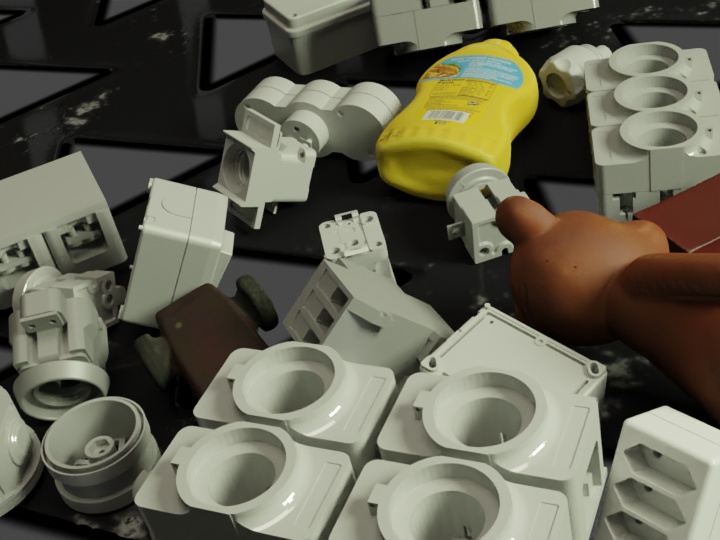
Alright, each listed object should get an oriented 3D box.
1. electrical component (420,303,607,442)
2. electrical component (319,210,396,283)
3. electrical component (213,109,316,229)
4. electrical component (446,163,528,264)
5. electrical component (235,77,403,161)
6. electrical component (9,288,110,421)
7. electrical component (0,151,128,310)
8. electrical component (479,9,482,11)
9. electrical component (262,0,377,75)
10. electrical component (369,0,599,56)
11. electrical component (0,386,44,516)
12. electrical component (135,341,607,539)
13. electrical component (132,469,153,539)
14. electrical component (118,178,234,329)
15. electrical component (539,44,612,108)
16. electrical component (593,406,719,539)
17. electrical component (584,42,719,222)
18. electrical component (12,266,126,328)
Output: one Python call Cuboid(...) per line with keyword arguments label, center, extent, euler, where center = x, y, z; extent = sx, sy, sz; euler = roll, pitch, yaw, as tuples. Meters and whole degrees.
Cuboid(label="electrical component", center=(0.087, 0.075, 0.578), extent=(0.096, 0.061, 0.062), euler=(29, 53, 32))
Cuboid(label="electrical component", center=(0.000, 0.000, 0.695), extent=(0.042, 0.063, 0.081), euler=(-13, 36, -2))
Cuboid(label="electrical component", center=(-0.070, -0.076, 0.810), extent=(0.064, 0.081, 0.042), euler=(-4, 27, -40))
Cuboid(label="electrical component", center=(0.088, -0.041, 0.739), extent=(0.066, 0.048, 0.055), euler=(-18, 44, -8))
Cuboid(label="electrical component", center=(-0.041, -0.113, 0.866), extent=(0.138, 0.052, 0.073), euler=(8, 41, 26))
Cuboid(label="electrical component", center=(-0.187, 0.057, 0.671), extent=(0.058, 0.078, 0.057), euler=(-13, 55, -2))
Cuboid(label="electrical component", center=(-0.259, -0.018, 0.797), extent=(0.150, 0.061, 0.089), euler=(-23, 37, -13))
Cuboid(label="electrical component", center=(0.115, -0.286, 1.026), extent=(0.051, 0.080, 0.080), euler=(-4, 37, 21))
Cuboid(label="electrical component", center=(-0.028, -0.241, 1.027), extent=(0.113, 0.057, 0.078), euler=(-24, 38, -15))
Cuboid(label="electrical component", center=(0.105, -0.231, 0.937), extent=(0.186, 0.060, 0.105), euler=(-9, 10, 5))
Cuboid(label="electrical component", center=(-0.231, 0.108, 0.631), extent=(0.080, 0.051, 0.080), euler=(-8, 37, 6))
Cuboid(label="electrical component", center=(0.006, 0.096, 0.486), extent=(0.186, 0.060, 0.105), euler=(6, 41, 24))
Cuboid(label="electrical component", center=(-0.098, 0.127, 0.577), extent=(0.040, 0.040, 0.046), euler=(-28, 33, -20))
Cuboid(label="electrical component", center=(-0.123, -0.003, 0.722), extent=(0.061, 0.096, 0.061), euler=(13, 35, -12))
Cuboid(label="electrical component", center=(0.179, -0.162, 0.874), extent=(0.062, 0.043, 0.043), euler=(-34, 41, -28))
Cuboid(label="electrical component", center=(0.158, 0.103, 0.517), extent=(0.077, 0.065, 0.047), euler=(-7, 24, -45))
Cuboid(label="electrical component", center=(0.210, -0.100, 0.766), extent=(0.089, 0.061, 0.150), euler=(-4, 37, 11))
Cuboid(label="electrical component", center=(-0.203, 0.022, 0.736), extent=(0.055, 0.048, 0.066), euler=(4, 16, 24))
